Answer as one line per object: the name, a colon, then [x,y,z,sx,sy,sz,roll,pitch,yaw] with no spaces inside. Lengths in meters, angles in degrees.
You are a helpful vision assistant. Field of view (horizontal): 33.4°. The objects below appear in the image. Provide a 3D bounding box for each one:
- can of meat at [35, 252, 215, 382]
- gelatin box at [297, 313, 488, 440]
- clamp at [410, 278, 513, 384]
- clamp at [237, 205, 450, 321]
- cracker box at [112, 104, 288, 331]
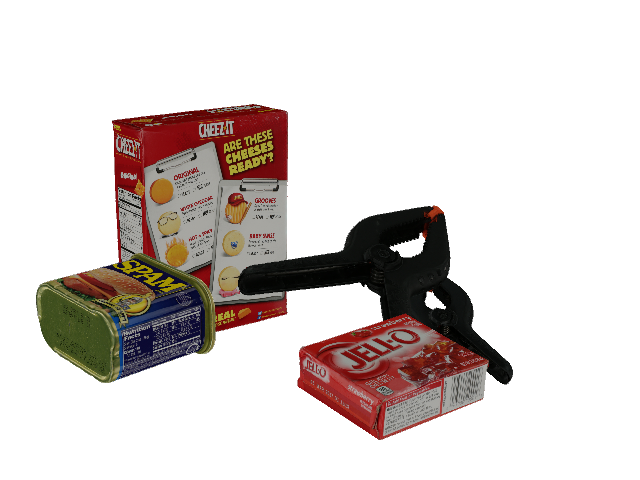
can of meat: [-0.138,0.053,0.748,0.083,0.057,0.102,-17,27,-41]
gelatin box: [0.042,0.078,0.630,0.089,0.030,0.073,-13,28,-37]
clamp: [0.144,0.098,1.169,0.120,0.171,0.039,6,-44,-4]
clamp: [0.056,0.032,0.908,0.165,0.036,0.209,34,43,26]
cracker box: [-0.115,-0.018,1.047,0.163,0.214,0.072,-12,20,-36]
